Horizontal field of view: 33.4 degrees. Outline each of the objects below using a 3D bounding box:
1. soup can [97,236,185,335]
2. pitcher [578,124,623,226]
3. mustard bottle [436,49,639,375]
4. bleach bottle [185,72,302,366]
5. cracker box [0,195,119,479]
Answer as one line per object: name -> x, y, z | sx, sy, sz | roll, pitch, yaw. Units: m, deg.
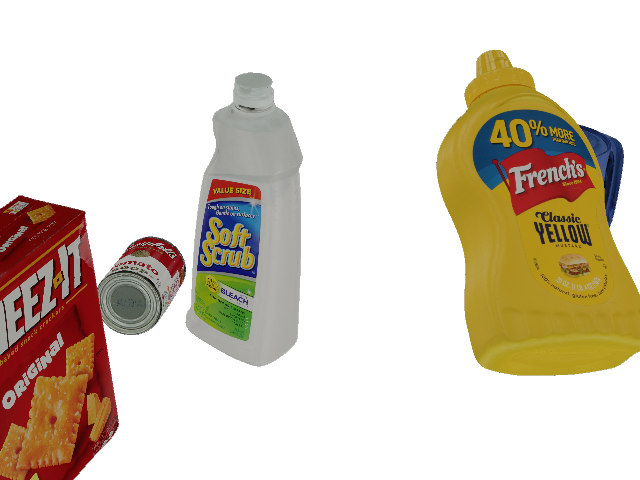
soup can -> -0.178, 0.044, 1.060 | 0.068, 0.068, 0.102 | 0, 19, 7
pitcher -> 0.258, -0.009, 1.213 | 0.149, 0.243, 0.144 | 6, 27, 14
mustard bottle -> 0.115, -0.023, 0.593 | 0.096, 0.191, 0.058 | 1, -28, -20
bleach bottle -> -0.062, -0.020, 0.874 | 0.103, 0.251, 0.068 | 26, 40, 30
cracker box -> -0.228, 0.100, 0.791 | 0.072, 0.214, 0.164 | 12, 34, 20
